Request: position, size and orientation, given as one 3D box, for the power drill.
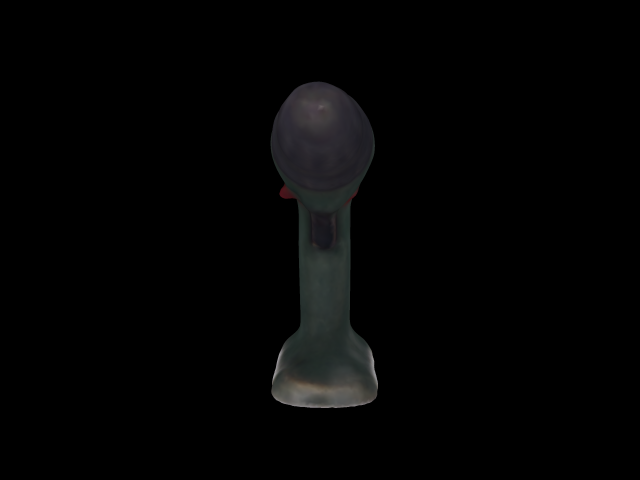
[{"bbox_3d":[0.004,0.001,0.400,0.075,0.208,0.229,0,13,0],"label":"power drill"}]
